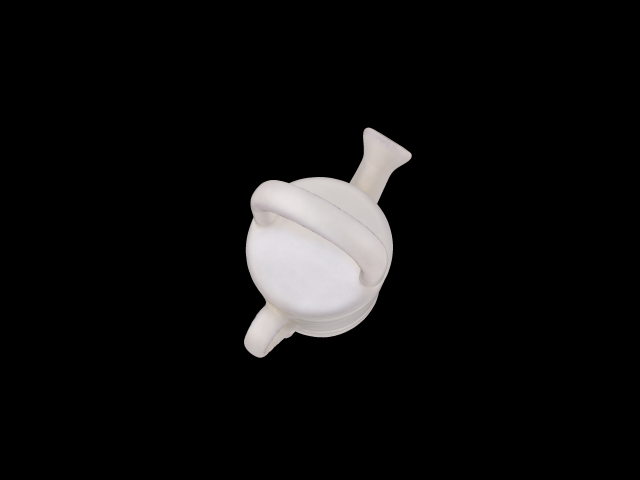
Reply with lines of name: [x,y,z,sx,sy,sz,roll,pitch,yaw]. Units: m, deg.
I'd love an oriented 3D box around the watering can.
watering can: [0.002,0.000,0.400,0.101,0.194,0.173,11,75,3]
